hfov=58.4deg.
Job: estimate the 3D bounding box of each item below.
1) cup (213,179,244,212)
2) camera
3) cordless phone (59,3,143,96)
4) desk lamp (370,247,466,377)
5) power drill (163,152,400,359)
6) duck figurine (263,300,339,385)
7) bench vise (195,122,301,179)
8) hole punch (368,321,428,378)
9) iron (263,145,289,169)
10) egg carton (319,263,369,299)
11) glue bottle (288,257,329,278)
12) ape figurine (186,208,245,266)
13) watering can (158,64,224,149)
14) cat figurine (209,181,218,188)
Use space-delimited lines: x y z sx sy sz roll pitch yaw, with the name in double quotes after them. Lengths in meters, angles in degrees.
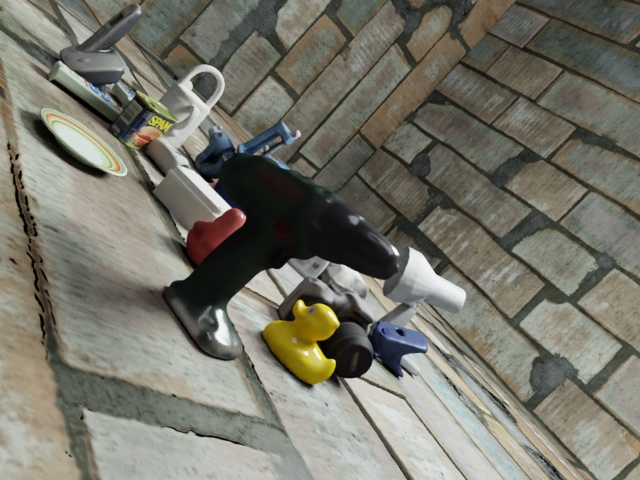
-0.159 -0.066 1.012 0.092 0.095 0.117 42 7 -9 "cup"
0.028 0.131 0.858 0.144 0.100 0.136 40 8 -25 "camera"
-0.405 -0.377 1.101 0.094 0.185 0.147 36 10 -47 "cordless phone"
0.203 0.150 1.266 0.203 0.213 0.118 42 7 -10 "desk lamp"
-0.056 0.021 0.604 0.229 0.208 0.076 47 8 26 "power drill"
-0.011 0.125 0.738 0.104 0.086 0.078 45 7 16 "duck figurine"
-0.161 -0.199 1.271 0.207 0.219 0.121 43 7 -2 "bench vise"
0.154 0.207 1.159 0.101 0.091 0.108 42 7 -9 "hole punch"
-0.099 -0.113 1.438 0.259 0.141 0.118 40 7 -24 "iron"
0.050 0.093 1.344 0.107 0.069 0.150 40 8 -28 "egg carton"
0.011 0.004 1.224 0.078 0.173 0.037 43 7 -2 "glue bottle"
-0.135 -0.004 0.782 0.078 0.092 0.076 43 7 -3 "ape figurine"
-0.298 -0.312 1.280 0.172 0.194 0.101 47 8 29 "watering can"
-0.161 -0.101 1.114 0.067 0.117 0.128 46 7 20 "cat figurine"
